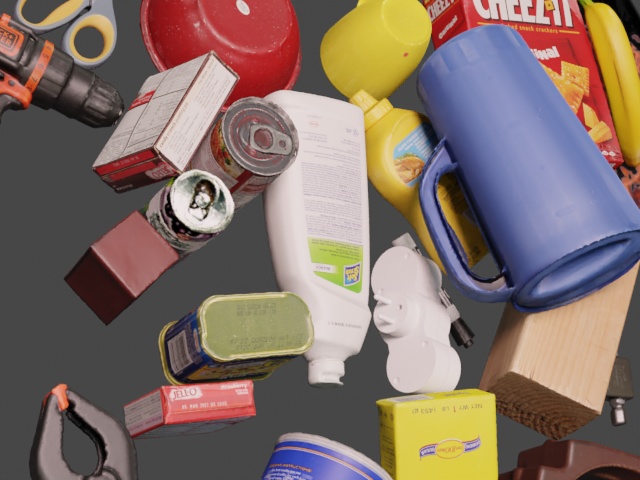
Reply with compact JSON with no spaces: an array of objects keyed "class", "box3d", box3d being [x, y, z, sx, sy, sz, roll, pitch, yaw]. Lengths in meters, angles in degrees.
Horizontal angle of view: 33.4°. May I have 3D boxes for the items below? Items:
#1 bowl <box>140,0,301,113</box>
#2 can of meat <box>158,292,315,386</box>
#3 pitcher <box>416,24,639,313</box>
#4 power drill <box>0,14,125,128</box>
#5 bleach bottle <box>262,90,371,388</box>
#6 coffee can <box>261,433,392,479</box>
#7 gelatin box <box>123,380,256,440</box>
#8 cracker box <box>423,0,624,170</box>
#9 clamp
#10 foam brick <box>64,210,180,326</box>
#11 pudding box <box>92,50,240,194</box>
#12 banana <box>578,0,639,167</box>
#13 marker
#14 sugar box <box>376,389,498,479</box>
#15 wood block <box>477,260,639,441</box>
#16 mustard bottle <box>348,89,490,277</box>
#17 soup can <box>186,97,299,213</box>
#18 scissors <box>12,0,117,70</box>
[{"class":"bowl","box3d":[-0.078,-0.197,0.965,0.161,0.055,0.162,10,66,-25]},{"class":"can of meat","box3d":[-0.066,0.079,0.847,0.101,0.084,0.057,-2,72,-30]},{"class":"pitcher","box3d":[0.169,-0.064,0.935,0.148,0.145,0.243,4,53,-46]},{"class":"power drill","box3d":[-0.257,-0.085,0.823,0.184,0.057,0.187,27,59,-21]},{"class":"bleach bottle","box3d":[-0.006,0.001,0.925,0.102,0.068,0.251,8,70,-27]},{"class":"coffee can","box3d":[-0.014,0.232,0.805,0.102,0.103,0.140,34,59,-14]},{"class":"gelatin box","box3d":[-0.099,0.128,0.806,0.073,0.089,0.030,0,72,-29]},{"class":"cracker box","box3d":[0.211,-0.165,1.103,0.163,0.072,0.214,-1,71,-30]},{"class":"clamp","box3d":[-0.168,0.192,0.774,0.120,0.039,0.171,-30,85,-39]},{"class":"foam brick","box3d":[-0.153,0.022,0.824,0.051,0.078,0.052,48,56,-3]},{"class":"pudding box","box3d":[-0.126,-0.095,0.873,0.039,0.090,0.113,44,55,-31]},{"class":"banana","box3d":[0.321,-0.170,1.141,0.069,0.037,0.198,-53,127,-74]},{"class":"marker","box3d":[0.107,0.048,0.994,0.020,0.020,0.121,-32,88,-34]},{"class":"sugar box","box3d":[0.098,0.215,0.871,0.093,0.048,0.176,-3,88,-18]},{"class":"wood block","box3d":[0.229,0.069,1.002,0.091,0.090,0.206,26,60,-2]},{"class":"mustard bottle","box3d":[0.094,-0.064,1.006,0.191,0.058,0.096,50,54,-4]},{"class":"soup can","box3d":[-0.070,-0.067,0.890,0.068,0.102,0.068,11,66,-25]},{"class":"scissors","box3d":[-0.176,-0.216,0.941,0.201,0.016,0.096,-36,92,-34]}]
